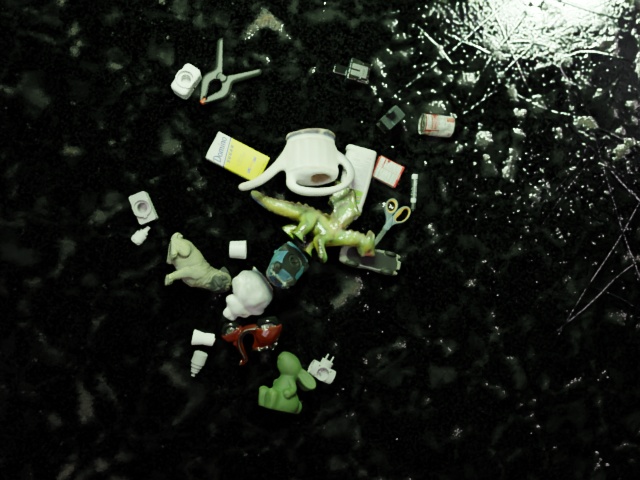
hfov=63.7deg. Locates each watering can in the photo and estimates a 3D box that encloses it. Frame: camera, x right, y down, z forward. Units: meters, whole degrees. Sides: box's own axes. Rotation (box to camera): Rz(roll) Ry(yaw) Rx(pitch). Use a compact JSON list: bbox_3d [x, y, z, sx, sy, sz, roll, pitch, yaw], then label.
[{"bbox_3d":[-0.068,-0.233,1.555,0.348,0.102,0.229,0,62,-6],"label":"watering can"}]

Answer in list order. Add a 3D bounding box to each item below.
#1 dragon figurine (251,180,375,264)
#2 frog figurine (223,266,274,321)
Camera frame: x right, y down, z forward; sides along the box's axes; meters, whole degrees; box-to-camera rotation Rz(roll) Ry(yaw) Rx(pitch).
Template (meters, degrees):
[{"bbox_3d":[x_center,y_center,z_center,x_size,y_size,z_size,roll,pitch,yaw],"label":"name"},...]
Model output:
[{"bbox_3d":[0.005,-0.080,1.584,0.244,0.121,0.411,-44,85,-10],"label":"dragon figurine"},{"bbox_3d":[-0.224,0.172,1.544,0.161,0.123,0.135,-37,113,-19],"label":"frog figurine"}]
